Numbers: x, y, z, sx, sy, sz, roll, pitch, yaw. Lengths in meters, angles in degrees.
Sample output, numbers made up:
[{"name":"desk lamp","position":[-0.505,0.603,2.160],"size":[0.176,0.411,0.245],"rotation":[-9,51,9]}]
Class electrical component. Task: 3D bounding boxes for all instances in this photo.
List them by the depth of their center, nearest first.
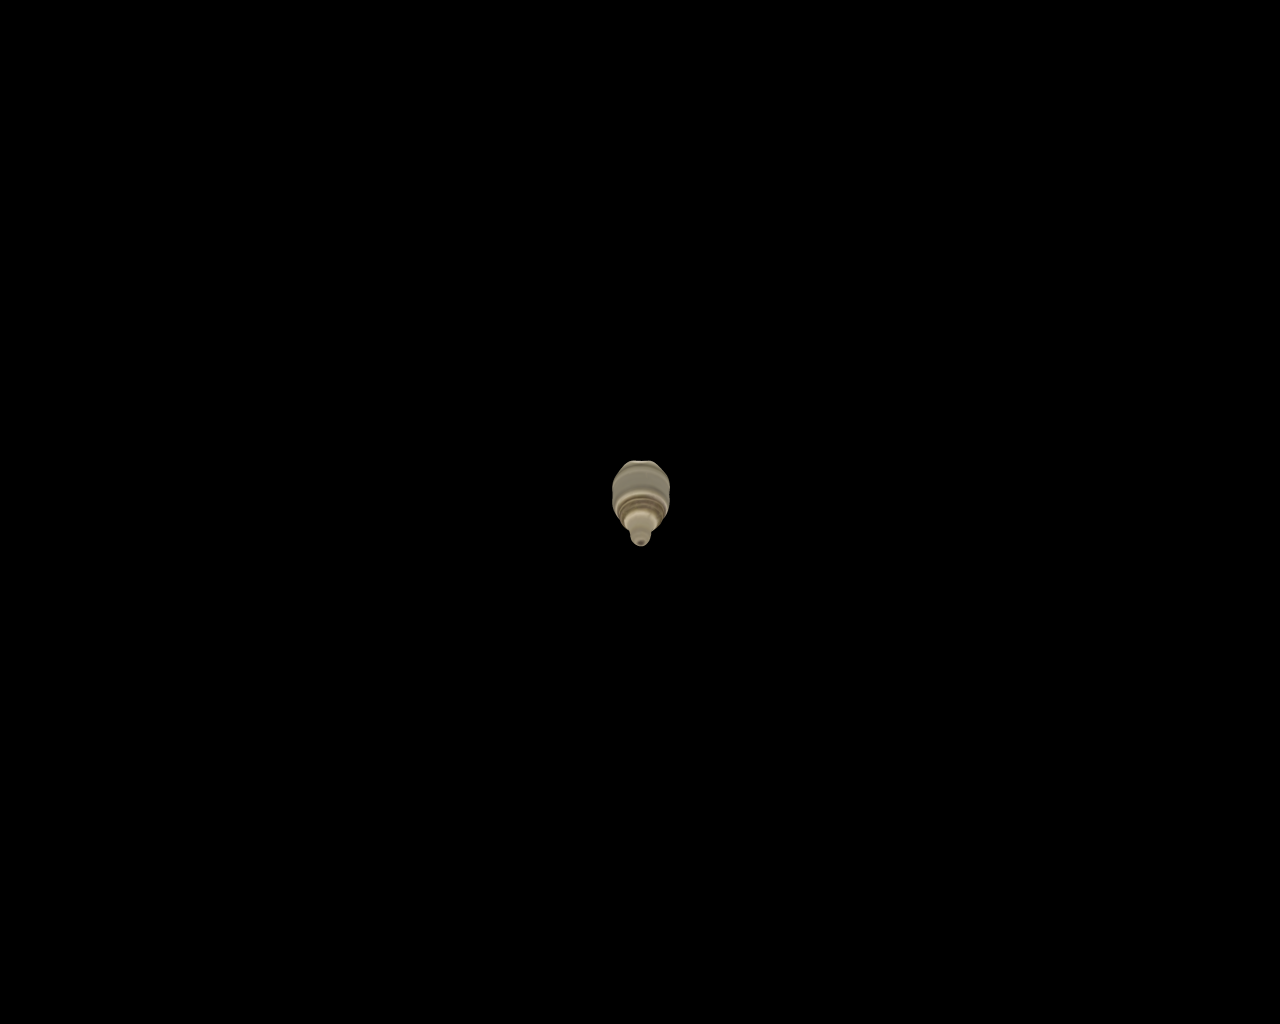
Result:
[{"name":"electrical component","position":[0.001,-0.003,0.650],"size":[0.035,0.035,0.061],"rotation":[0,44,0]}]
